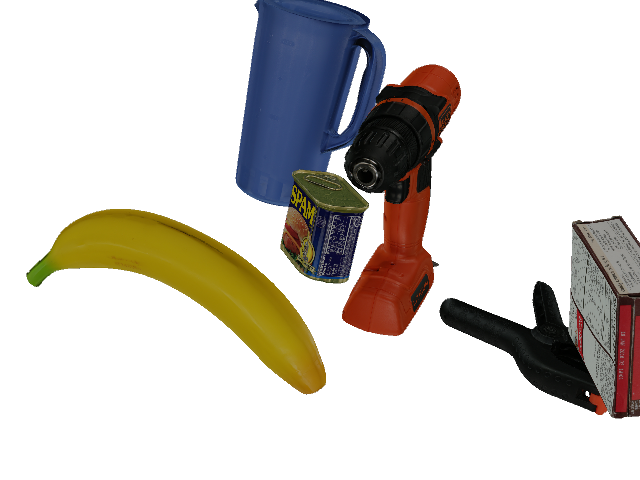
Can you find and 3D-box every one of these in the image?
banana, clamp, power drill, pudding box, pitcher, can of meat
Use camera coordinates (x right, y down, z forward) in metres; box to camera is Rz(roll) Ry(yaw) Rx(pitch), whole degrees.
[{"bbox_3d":[-0.080,0.026,0.640,0.198,0.070,0.037,21,26,12],"label":"banana"},{"bbox_3d":[0.199,0.087,0.929,0.120,0.039,0.172,-20,41,-30],"label":"clamp"},{"bbox_3d":[0.057,-0.024,0.810,0.057,0.188,0.184,16,32,17],"label":"power drill"},{"bbox_3d":[0.193,0.047,0.693,0.039,0.090,0.113,-5,26,-2],"label":"pudding box"},{"bbox_3d":[-0.021,-0.165,1.285,0.144,0.243,0.149,7,23,-15],"label":"pitcher"},{"bbox_3d":[0.001,-0.015,1.077,0.057,0.084,0.102,3,23,-23],"label":"can of meat"}]
